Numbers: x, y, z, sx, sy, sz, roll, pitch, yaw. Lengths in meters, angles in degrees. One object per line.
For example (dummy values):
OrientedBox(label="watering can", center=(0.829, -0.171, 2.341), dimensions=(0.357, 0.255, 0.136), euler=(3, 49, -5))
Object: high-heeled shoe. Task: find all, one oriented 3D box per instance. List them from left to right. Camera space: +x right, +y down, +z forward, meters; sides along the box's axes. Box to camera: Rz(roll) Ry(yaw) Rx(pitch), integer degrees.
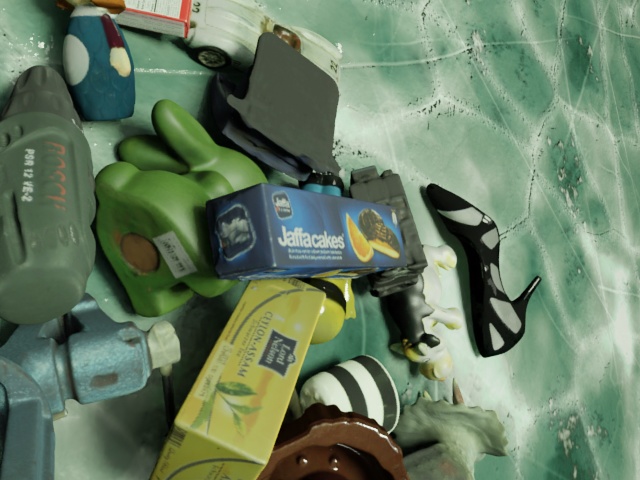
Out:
OrientedBox(label="high-heeled shoe", center=(0.205, 0.046, 0.761), dimensions=(0.248, 0.086, 0.145), euler=(42, 87, -5))

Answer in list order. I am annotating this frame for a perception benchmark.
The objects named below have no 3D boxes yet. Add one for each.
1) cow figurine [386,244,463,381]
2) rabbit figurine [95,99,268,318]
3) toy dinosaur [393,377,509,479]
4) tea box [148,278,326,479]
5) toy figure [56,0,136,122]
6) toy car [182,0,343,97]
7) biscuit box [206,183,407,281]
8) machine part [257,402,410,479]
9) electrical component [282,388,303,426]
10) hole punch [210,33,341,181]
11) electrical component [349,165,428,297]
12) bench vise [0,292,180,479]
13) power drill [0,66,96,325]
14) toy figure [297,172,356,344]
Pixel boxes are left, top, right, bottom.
OrientedBox(label="cow figurine", center=(0.120, 0.088, 0.661), dimensions=(0.098, 0.068, 0.167), euler=(8, 72, -33))
OrientedBox(label="rabbit figurine", center=(-0.117, -0.036, 0.483), dimensions=(0.159, 0.121, 0.170), euler=(54, 34, -9))
OrientedBox(label="toy dinosaur", center=(0.080, 0.301, 0.558), dimensions=(0.405, 0.131, 0.192), euler=(-28, 81, -32))
OrientedBox(label="tea box", center=(-0.059, 0.110, 0.424), dimensions=(0.068, 0.098, 0.170), euler=(25, 39, -3))
OrientedBox(label="toy figure", center=(-0.185, -0.178, 0.445), dimensions=(0.058, 0.064, 0.154), euler=(-65, 154, -71))
OrientedBox(label="toy car", center=(-0.058, -0.208, 0.584), dimensions=(0.201, 0.056, 0.073), euler=(14, 72, -37))
OrientedBox(label="biscuit box", center=(-0.001, -0.001, 0.445), dimensions=(0.202, 0.059, 0.062), euler=(3, 75, -55))
OrientedBox(label="machine part", center=(0.002, 0.234, 0.464), dimensions=(0.179, 0.056, 0.179), euler=(0, 89, -8))
OrientedBox(label="electrical component", center=(-0.056, 0.160, 0.517), dimensions=(0.102, 0.045, 0.078), euler=(71, 21, -7))
OrientedBox(label="hole punch", center=(-0.050, -0.122, 0.541), dimensions=(0.142, 0.092, 0.116), euler=(29, 55, -39))
OrientedBox(label="electrical component", center=(0.068, -0.012, 0.597), dimensions=(0.058, 0.114, 0.134), euler=(-15, 72, -4))
OrientedBox(label="bench vise", center=(-0.179, 0.114, 0.310), dimensions=(0.223, 0.241, 0.128), euler=(2, 105, -26))
OrientedBox(label="power drill", center=(-0.256, -0.040, 0.348), dimensions=(0.207, 0.086, 0.232), euler=(-5, 52, -37))
OrientedBox(label="toy figure", center=(-0.009, 0.017, 0.556), dimensions=(0.089, 0.082, 0.180), euler=(32, 60, -63))
